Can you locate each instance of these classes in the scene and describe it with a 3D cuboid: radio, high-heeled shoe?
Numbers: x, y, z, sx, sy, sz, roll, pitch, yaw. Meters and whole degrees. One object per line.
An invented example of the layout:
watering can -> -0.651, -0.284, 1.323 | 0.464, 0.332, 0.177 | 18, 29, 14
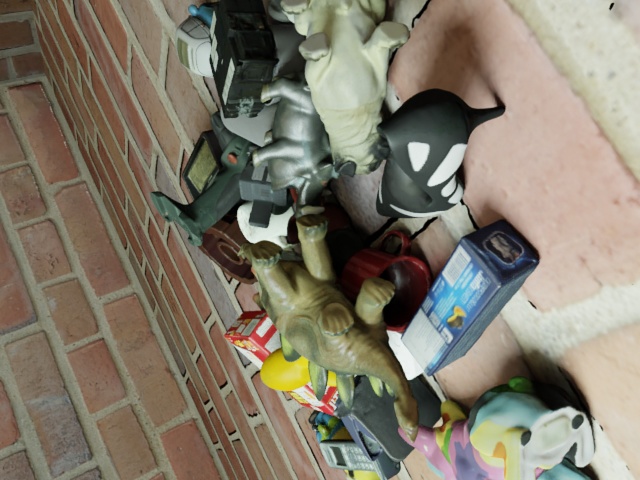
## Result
radio -> -0.198, -0.119, 1.056 | 0.131, 0.073, 0.229 | 66, 154, 4
high-heeled shoe -> 0.075, -0.060, 0.522 | 0.086, 0.145, 0.248 | 62, 151, 13

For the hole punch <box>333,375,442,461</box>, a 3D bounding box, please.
hole punch -> 0.088, 0.231, 0.743 | 0.116, 0.142, 0.092 | 50, 154, 9

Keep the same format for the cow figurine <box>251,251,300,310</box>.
cow figurine -> -0.064, 0.089, 0.955 | 0.127, 0.085, 0.194 | 50, 152, 27

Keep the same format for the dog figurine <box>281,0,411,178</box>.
dog figurine -> 0.029, -0.182, 0.587 | 0.190, 0.121, 0.172 | 82, -171, -61

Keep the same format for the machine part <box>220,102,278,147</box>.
machine part -> -0.078, -0.175, 0.793 | 0.243, 0.079, 0.079 | 33, 137, 47

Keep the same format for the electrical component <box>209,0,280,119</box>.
electrical component -> -0.105, -0.245, 0.704 | 0.115, 0.058, 0.134 | 130, 128, -58

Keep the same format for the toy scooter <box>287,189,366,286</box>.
toy scooter -> -0.002, -0.002, 0.786 | 0.184, 0.075, 0.135 | 62, 153, 18

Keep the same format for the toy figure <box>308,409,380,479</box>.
toy figure -> 0.049, 0.358, 0.957 | 0.180, 0.082, 0.089 | 40, 145, 46

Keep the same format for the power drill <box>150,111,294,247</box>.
power drill -> -0.168, -0.097, 0.878 | 0.232, 0.207, 0.086 | 42, 152, 21

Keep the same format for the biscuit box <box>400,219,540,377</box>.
biscuit box -> 0.151, 0.068, 0.570 | 0.059, 0.063, 0.202 | 54, 150, 27

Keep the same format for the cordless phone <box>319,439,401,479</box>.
cordless phone -> 0.049, 0.300, 0.856 | 0.184, 0.089, 0.146 | -28, 85, 49

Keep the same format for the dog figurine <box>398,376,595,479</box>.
dog figurine -> 0.176, 0.216, 0.592 | 0.219, 0.108, 0.191 | 13, 122, 61

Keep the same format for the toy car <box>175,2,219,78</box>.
toy car -> -0.172, -0.300, 0.845 | 0.162, 0.103, 0.109 | 49, 149, 36

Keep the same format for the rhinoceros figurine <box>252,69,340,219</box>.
rhinoceros figurine -> -0.022, -0.117, 0.670 | 0.073, 0.112, 0.190 | -75, -11, -63

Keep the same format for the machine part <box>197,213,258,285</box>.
machine part -> -0.166, 0.014, 1.049 | 0.179, 0.056, 0.179 | 28, 153, 16

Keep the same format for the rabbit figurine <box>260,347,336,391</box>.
rabbit figurine -> -0.003, 0.182, 0.819 | 0.162, 0.173, 0.121 | -13, 95, 67

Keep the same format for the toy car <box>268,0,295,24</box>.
toy car -> -0.063, -0.344, 0.663 | 0.202, 0.056, 0.073 | 56, 157, 24

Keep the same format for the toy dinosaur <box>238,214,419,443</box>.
toy dinosaur -> -0.019, 0.078, 0.656 | 0.472, 0.105, 0.198 | 46, 149, 51

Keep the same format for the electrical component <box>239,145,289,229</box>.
electrical component -> -0.083, -0.080, 0.801 | 0.047, 0.075, 0.119 | 94, -171, -57
